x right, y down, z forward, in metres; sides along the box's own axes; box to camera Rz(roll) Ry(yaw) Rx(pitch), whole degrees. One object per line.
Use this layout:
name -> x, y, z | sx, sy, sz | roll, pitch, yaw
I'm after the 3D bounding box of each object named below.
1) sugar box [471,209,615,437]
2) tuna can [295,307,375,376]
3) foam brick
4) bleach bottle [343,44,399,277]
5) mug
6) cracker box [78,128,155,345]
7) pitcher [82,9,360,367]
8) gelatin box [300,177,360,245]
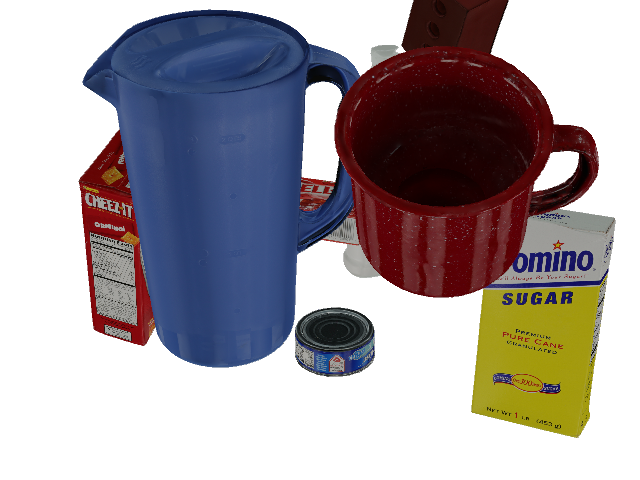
sugar box -> 0.176, 0.062, 0.853 | 0.093, 0.176, 0.048 | 10, 23, 23
tuna can -> 0.015, 0.106, 1.133 | 0.086, 0.034, 0.086 | -1, 28, 0
foam brick -> 0.103, -0.170, 0.814 | 0.051, 0.053, 0.078 | -32, -26, -28
bleach bottle -> 0.069, -0.088, 1.182 | 0.102, 0.251, 0.068 | -10, 23, -12
mug -> 0.067, -0.028, 0.487 | 0.117, 0.093, 0.081 | -8, -33, 1
cracker box -> -0.189, -0.022, 1.138 | 0.072, 0.214, 0.164 | 14, 43, 9
pitcher -> -0.063, -0.032, 0.762 | 0.149, 0.243, 0.144 | 24, 42, 31
gelatin box -> 0.001, -0.029, 0.953 | 0.089, 0.030, 0.073 | 9, 26, 12
